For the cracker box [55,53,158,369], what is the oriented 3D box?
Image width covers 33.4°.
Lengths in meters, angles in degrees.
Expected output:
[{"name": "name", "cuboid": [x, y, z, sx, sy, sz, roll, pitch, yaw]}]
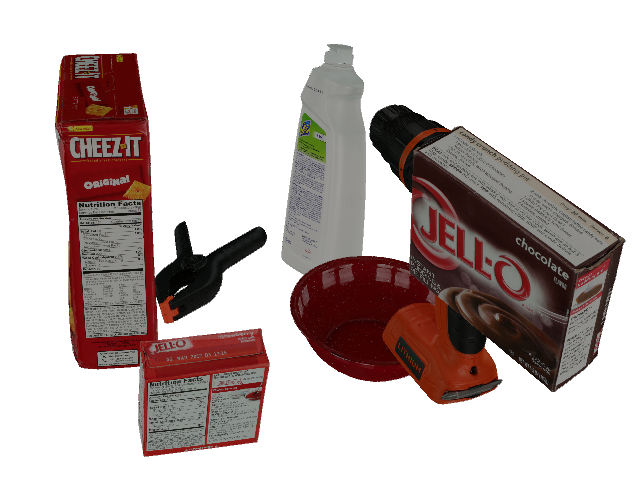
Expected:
[{"name": "cracker box", "cuboid": [-0.175, -0.027, 0.873, 0.072, 0.214, 0.164, -4, 27, -11]}]

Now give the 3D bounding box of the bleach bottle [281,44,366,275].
[{"name": "bleach bottle", "cuboid": [0.013, -0.085, 1.167, 0.067, 0.251, 0.103, -9, 24, -38]}]

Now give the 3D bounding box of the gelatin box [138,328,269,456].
[{"name": "gelatin box", "cuboid": [-0.072, 0.092, 0.644, 0.073, 0.030, 0.089, -5, -41, -14]}]

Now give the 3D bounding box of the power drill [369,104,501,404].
[{"name": "power drill", "cuboid": [0.084, 0.010, 0.780, 0.057, 0.188, 0.185, -13, 34, -19]}]

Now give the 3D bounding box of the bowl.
[{"name": "bowl", "cuboid": [0.050, 0.083, 1.009, 0.162, 0.055, 0.162, 3, 36, -3]}]

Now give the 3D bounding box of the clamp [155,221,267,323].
[{"name": "clamp", "cuboid": [-0.134, 0.032, 1.247, 0.120, 0.039, 0.171, -6, 37, 18]}]

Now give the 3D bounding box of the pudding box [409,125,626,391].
[{"name": "pudding box", "cuboid": [0.094, 0.008, 0.540, 0.039, 0.090, 0.114, -33, 52, -25]}]
